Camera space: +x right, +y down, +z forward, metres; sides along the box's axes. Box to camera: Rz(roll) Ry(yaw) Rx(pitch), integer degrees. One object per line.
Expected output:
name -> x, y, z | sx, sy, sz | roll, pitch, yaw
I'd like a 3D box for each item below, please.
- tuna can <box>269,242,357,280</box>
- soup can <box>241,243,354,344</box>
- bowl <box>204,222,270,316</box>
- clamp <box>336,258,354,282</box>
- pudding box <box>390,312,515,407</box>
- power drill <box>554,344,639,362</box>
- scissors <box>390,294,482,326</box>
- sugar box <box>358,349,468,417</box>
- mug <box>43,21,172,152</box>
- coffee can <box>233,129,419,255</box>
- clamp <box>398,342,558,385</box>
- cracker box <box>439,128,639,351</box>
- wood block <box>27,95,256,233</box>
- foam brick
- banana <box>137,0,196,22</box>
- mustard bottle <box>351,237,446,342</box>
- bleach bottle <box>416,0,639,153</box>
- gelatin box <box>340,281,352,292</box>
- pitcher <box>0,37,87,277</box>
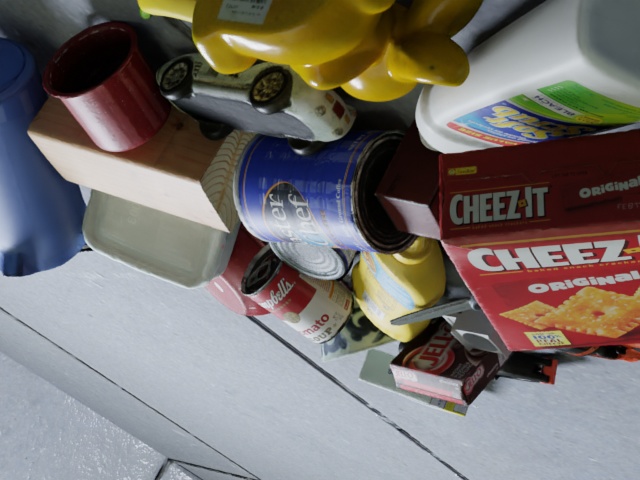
tuna can -> -0.007, 0.001, 1.037 | 0.086, 0.033, 0.086 | 22, 152, 12
soup can -> -0.023, 0.055, 1.112 | 0.102, 0.068, 0.069 | 37, 157, -25
bowl -> -0.100, 0.035, 1.226 | 0.162, 0.055, 0.162 | 39, 160, 17
clamp -> -0.024, -0.011, 1.111 | 0.165, 0.036, 0.210 | 20, 155, 16
pudding box -> 0.140, 0.117, 1.097 | 0.090, 0.113, 0.039 | 10, 126, 39
power drill -> 0.274, 0.075, 0.857 | 0.188, 0.057, 0.184 | 6, 176, 45
scissors -> 0.167, 0.060, 0.983 | 0.096, 0.016, 0.202 | 28, 140, -31
sugar box -> 0.119, 0.171, 1.277 | 0.093, 0.048, 0.176 | 17, 171, 23
mug -> -0.191, -0.139, 0.957 | 0.117, 0.093, 0.081 | 43, 169, 44
coffee can -> 0.010, -0.044, 0.910 | 0.141, 0.102, 0.102 | 6, 150, 43
clamp -> 0.185, 0.136, 1.181 | 0.172, 0.039, 0.120 | 9, 178, 30
cracker box -> 0.185, 0.009, 0.721 | 0.164, 0.072, 0.213 | -6, 155, 20
wood block -> -0.164, -0.091, 1.029 | 0.206, 0.090, 0.090 | 18, 156, 26
foam brick -> 0.088, -0.048, 0.843 | 0.053, 0.078, 0.051 | 14, 156, 35
banana -> -0.068, -0.172, 0.814 | 0.198, 0.037, 0.069 | 21, 180, 22
mustard bottle -> 0.079, 0.029, 1.040 | 0.096, 0.058, 0.192 | 52, 163, 16
bleach bottle -> 0.139, -0.095, 0.695 | 0.102, 0.068, 0.251 | 17, 167, -18
gelatin box -> -0.010, 0.051, 1.244 | 0.073, 0.030, 0.089 | 1, 145, 47
pitcher -> -0.324, -0.094, 1.115 | 0.149, 0.144, 0.243 | 40, 150, 31
